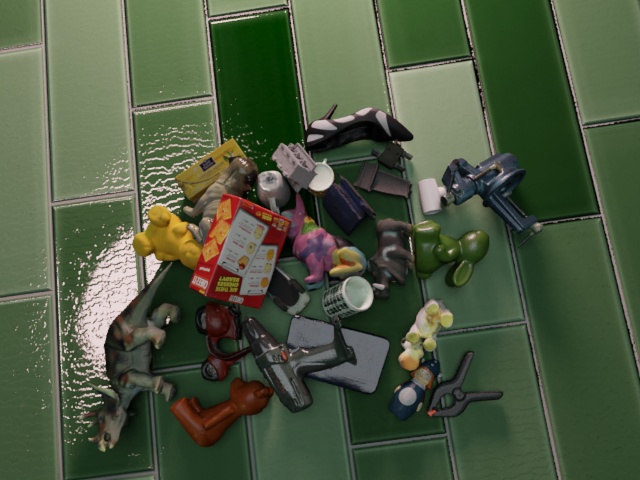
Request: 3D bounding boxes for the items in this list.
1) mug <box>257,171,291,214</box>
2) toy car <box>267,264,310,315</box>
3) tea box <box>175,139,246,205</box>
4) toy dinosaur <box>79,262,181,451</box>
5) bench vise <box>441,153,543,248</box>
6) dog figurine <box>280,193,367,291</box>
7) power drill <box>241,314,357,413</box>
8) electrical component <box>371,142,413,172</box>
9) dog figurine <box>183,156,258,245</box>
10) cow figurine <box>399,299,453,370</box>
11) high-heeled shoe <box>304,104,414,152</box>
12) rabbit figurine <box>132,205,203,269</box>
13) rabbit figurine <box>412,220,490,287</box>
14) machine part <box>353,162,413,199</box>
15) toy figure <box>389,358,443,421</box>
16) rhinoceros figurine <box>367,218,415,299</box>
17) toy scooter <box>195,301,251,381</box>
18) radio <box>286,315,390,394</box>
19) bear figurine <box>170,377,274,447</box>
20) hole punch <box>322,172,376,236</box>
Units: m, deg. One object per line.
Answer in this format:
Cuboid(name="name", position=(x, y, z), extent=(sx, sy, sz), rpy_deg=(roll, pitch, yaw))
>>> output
Cuboid(name="mug", position=(-0.116, -0.113, 1.274), extent=(0.081, 0.107, 0.109), rpy_deg=(-2, 78, 4))
Cuboid(name="toy car", position=(-0.112, 0.093, 1.263), extent=(0.202, 0.056, 0.073), rpy_deg=(41, 91, 11))
Cuboid(name="tea box", position=(-0.252, -0.158, 1.295), extent=(0.170, 0.098, 0.068), rpy_deg=(-36, 80, -4))
Cuboid(name="toy dinosaur", position=(-0.423, 0.247, 1.203), extent=(0.192, 0.131, 0.404), rpy_deg=(3, 83, 7))
Cuboid(name="bench vise", position=(0.398, -0.098, 1.218), extent=(0.224, 0.128, 0.241), rpy_deg=(-24, 65, -30))
Cuboid(name="dog figurine", position=(-0.003, -0.004, 1.250), extent=(0.192, 0.108, 0.219), rpy_deg=(-15, 77, 2))
Cuboid(name="power drill", position=(-0.038, 0.233, 1.149), extent=(0.207, 0.086, 0.232), rpy_deg=(-24, 81, -3))
Cuboid(name="electrical component", position=(0.176, -0.208, 1.317), extent=(0.094, 0.021, 0.063), rpy_deg=(32, 82, 9))
Cuboid(name="dog figurine", position=(-0.201, -0.079, 1.205), extent=(0.190, 0.121, 0.172), rpy_deg=(-45, 58, 20))
Cuboid(name="cow figurine", position=(0.230, 0.209, 1.211), extent=(0.068, 0.098, 0.167), rpy_deg=(32, 102, 3))
Cuboid(name="high-heeled shoe", position=(0.087, -0.244, 1.295), extent=(0.249, 0.086, 0.145), rpy_deg=(23, 75, 18))
Cuboid(name="rabbit figurine", position=(-0.319, 0.020, 1.237), extent=(0.173, 0.162, 0.122), rpy_deg=(25, 80, 30))
Cuboid(name="rabbit figurine", position=(0.300, 0.028, 1.216), extent=(0.170, 0.121, 0.159), rpy_deg=(-5, 86, 5))
Cuboid(name="machine part", position=(0.158, -0.140, 1.298), extent=(0.139, 0.039, 0.084), rpy_deg=(21, 77, 8))
Cuboid(name="toy figure", position=(0.217, 0.329, 1.199), extent=(0.064, 0.058, 0.154), rpy_deg=(39, 83, -3))
Cuboid(name="rhinoceros figurine", position=(0.162, 0.043, 1.246), extent=(0.112, 0.073, 0.190), rpy_deg=(4, 80, 3))
Cuboid(name="toy scooter", position=(-0.210, 0.227, 1.234), extent=(0.135, 0.075, 0.183), rpy_deg=(-9, 82, 2))
Cuboid(name="radio", position=(0.034, 0.258, 1.216), extent=(0.230, 0.073, 0.131), rpy_deg=(13, 82, 7))
Cuboid(name="bear figurine", position=(-0.208, 0.358, 1.189), extent=(0.196, 0.120, 0.132), rpy_deg=(-40, 76, -6))
Cuboid(name="hole punch", position=(0.062, -0.078, 1.257), extent=(0.092, 0.115, 0.142), rpy_deg=(-36, 79, 5))
